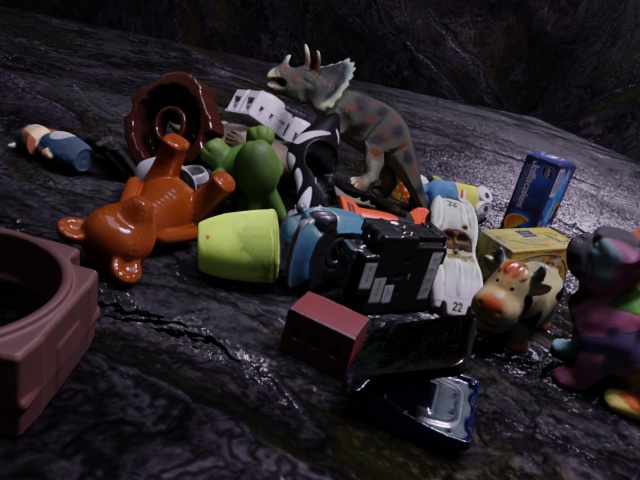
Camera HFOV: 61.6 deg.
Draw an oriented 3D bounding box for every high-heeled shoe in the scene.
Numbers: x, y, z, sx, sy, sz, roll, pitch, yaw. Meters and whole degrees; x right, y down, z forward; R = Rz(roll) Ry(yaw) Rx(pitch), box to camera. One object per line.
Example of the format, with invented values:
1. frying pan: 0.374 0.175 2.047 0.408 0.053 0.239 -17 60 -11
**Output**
1. high-heeled shoe: 0.015 -0.105 0.850 0.145 0.248 0.086 8 -21 44

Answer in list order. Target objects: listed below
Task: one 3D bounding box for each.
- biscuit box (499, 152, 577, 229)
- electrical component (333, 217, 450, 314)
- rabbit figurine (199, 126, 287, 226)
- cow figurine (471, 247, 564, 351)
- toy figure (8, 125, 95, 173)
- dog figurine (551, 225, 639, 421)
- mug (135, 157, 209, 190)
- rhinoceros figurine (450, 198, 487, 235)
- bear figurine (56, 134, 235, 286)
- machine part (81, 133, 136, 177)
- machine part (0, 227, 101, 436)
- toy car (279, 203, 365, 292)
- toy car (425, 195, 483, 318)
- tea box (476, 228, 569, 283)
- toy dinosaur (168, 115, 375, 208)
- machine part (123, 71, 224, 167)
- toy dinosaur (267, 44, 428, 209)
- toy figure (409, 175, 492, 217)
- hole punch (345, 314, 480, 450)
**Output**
1. biscuit box: 0.353 -0.045 0.903 0.059 0.202 0.063 -10 32 -41
2. electrical component: 0.087 0.033 0.686 0.134 0.114 0.058 3 24 -28
3. rabbit figurine: -0.108 -0.092 0.800 0.121 0.159 0.170 -10 5 -14
4. cow figurine: 0.256 0.070 0.688 0.086 0.127 0.195 28 24 35
5. toy figure: -0.432 -0.151 0.863 0.155 0.057 0.064 22 -3 19
6. dog figurine: 0.361 0.082 0.611 0.192 0.219 0.108 23 28 19
7. mug: -0.229 -0.093 0.808 0.109 0.080 0.107 -26 34 -18
8. rhinoceros figurine: 0.251 -0.025 0.962 0.112 0.073 0.190 10 25 -9
9. bear figurine: -0.208 -0.040 0.657 0.120 0.132 0.196 40 21 0
10. machine part: -0.348 -0.143 0.885 0.139 0.039 0.084 25 -17 41
11. machine part: -0.300 0.062 0.430 0.201 0.087 0.201 12 24 -2
12. toy car: -0.001 -0.002 0.718 0.161 0.109 0.103 -8 31 -45
13. toy car: 0.190 0.022 0.768 0.073 0.056 0.202 12 52 -5
14. tea box: 0.309 0.037 0.827 0.169 0.098 0.068 -1 29 -35
15. toy dinosaur: -0.122 -0.157 1.003 0.472 0.105 0.198 31 23 16
16. machine part: -0.247 -0.190 0.910 0.180 0.179 0.056 24 3 20
17. toy dinosaur: 0.085 -0.200 0.999 0.405 0.192 0.131 29 18 -9
18. toy figure: 0.266 -0.085 1.096 0.180 0.082 0.089 5 23 -15
19. hole punch: 0.097 0.136 0.523 0.116 0.092 0.142 -8 17 24
